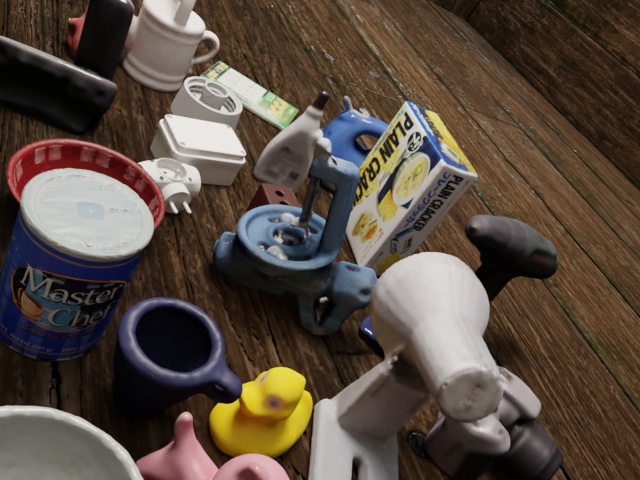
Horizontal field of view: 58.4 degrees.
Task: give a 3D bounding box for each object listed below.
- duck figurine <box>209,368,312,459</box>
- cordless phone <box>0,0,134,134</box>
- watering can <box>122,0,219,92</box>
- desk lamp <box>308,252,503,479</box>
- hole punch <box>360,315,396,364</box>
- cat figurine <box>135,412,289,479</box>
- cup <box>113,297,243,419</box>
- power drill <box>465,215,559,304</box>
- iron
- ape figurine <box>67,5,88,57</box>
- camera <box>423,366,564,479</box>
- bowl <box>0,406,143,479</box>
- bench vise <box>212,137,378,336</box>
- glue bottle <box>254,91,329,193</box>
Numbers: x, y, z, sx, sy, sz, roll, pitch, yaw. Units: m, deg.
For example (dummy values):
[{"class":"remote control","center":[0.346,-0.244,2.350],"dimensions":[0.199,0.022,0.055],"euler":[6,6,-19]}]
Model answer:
[{"class":"duck figurine","center":[-0.044,0.154,0.541],"dimensions":[0.105,0.086,0.077],"euler":[2,45,-41]},{"class":"cordless phone","center":[-0.314,-0.242,0.708],"dimensions":[0.148,0.185,0.094],"euler":[18,36,-25]},{"class":"watering can","center":[-0.239,-0.341,0.896],"dimensions":[0.173,0.194,0.100],"euler":[-6,51,-46]},{"class":"desk lamp","center":[0.088,0.141,0.559],"dimensions":[0.118,0.213,0.203],"euler":[26,34,-14]},{"class":"hole punch","center":[0.125,0.106,0.753],"dimensions":[0.101,0.091,0.109],"euler":[42,33,11]},{"class":"cat figurine","center":[-0.074,0.188,0.441],"dimensions":[0.127,0.117,0.067],"euler":[43,33,12]},{"class":"cup","center":[-0.130,0.119,0.499],"dimensions":[0.118,0.095,0.092],"euler":[35,32,-1]},{"class":"power drill","center":[0.229,0.053,0.805],"dimensions":[0.230,0.208,0.075],"euler":[3,44,-40]},{"class":"iron","center":[0.107,-0.136,0.998],"dimensions":[0.259,0.141,0.118],"euler":[28,33,-12]},{"class":"ape figurine","center":[-0.341,-0.318,0.868],"dimensions":[0.078,0.092,0.076],"euler":[30,33,-8]},{"class":"camera","center":[0.216,0.227,0.671],"dimensions":[0.136,0.100,0.143],"euler":[44,33,13]},{"class":"bowl","center":[-0.198,0.195,0.358],"dimensions":[0.168,0.074,0.167],"euler":[24,34,-17]},{"class":"bench vise","center":[0.005,-0.006,0.665],"dimensions":[0.208,0.219,0.121],"euler":[19,36,-24]},{"class":"glue bottle","center":[-0.031,-0.150,0.860],"dimensions":[0.078,0.173,0.037],"euler":[27,33,-13]}]
